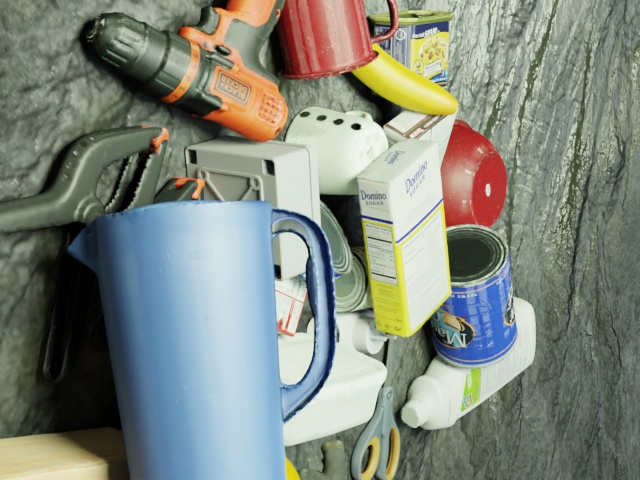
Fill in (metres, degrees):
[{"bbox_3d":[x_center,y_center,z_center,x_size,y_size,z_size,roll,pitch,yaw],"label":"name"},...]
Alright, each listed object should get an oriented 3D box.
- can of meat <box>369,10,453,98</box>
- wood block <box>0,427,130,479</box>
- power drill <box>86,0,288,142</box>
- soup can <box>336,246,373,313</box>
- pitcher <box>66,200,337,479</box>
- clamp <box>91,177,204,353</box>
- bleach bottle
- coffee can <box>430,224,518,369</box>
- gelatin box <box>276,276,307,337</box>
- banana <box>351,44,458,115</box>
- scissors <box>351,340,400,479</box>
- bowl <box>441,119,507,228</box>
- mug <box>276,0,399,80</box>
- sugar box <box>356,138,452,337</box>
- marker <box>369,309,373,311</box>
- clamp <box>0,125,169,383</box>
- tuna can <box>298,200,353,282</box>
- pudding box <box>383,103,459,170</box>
[{"bbox_3d":[0.096,-0.198,1.130,0.101,0.058,0.084,-21,117,-50],"label":"can of meat"},{"bbox_3d":[-0.208,0.197,0.773,0.205,0.090,0.091,5,93,-54],"label":"wood block"},{"bbox_3d":[-0.087,-0.192,0.864,0.184,0.057,0.187,25,75,-38],"label":"power drill"},{"bbox_3d":[0.049,0.040,1.110,0.102,0.069,0.068,-2,99,-53],"label":"soup can"},{"bbox_3d":[-0.077,0.091,0.769,0.144,0.149,0.243,-5,88,-51],"label":"pitcher"},{"bbox_3d":[-0.135,0.027,0.873,0.120,0.039,0.171,27,70,-70],"label":"clamp"},{"bbox_3d":[0.181,0.159,1.327,0.250,0.068,0.102,-26,118,-46],"label":"bleach bottle"},{"bbox_3d":[0.174,0.067,1.246,0.102,0.103,0.140,-51,142,-34],"label":"coffee can"},{"bbox_3d":[-0.048,0.046,1.010,0.089,0.030,0.073,29,73,-53],"label":"gelatin box"},{"bbox_3d":[0.056,-0.183,1.051,0.197,0.070,0.037,46,46,-27],"label":"banana"},{"bbox_3d":[0.064,0.190,1.211,0.096,0.016,0.202,-25,117,-50],"label":"scissors"},{"bbox_3d":[0.179,-0.062,1.278,0.161,0.055,0.162,-16,110,-51],"label":"bowl"},{"bbox_3d":[0.013,-0.200,0.971,0.093,0.117,0.081,-80,159,-68],"label":"mug"},{"bbox_3d":[0.084,-0.002,1.043,0.093,0.048,0.176,-40,130,-43],"label":"sugar box"},{"bbox_3d":[0.076,0.066,1.196,0.120,0.020,0.020,-37,126,-44],"label":"marker"},{"bbox_3d":[-0.180,-0.007,0.810,0.209,0.036,0.164,-50,135,-36],"label":"clamp"},{"bbox_3d":[-0.007,0.001,1.018,0.086,0.034,0.086,46,26,-31],"label":"tuna can"},{"bbox_3d":[0.098,-0.093,1.131,0.089,0.039,0.114,-40,156,-34],"label":"pudding box"}]
